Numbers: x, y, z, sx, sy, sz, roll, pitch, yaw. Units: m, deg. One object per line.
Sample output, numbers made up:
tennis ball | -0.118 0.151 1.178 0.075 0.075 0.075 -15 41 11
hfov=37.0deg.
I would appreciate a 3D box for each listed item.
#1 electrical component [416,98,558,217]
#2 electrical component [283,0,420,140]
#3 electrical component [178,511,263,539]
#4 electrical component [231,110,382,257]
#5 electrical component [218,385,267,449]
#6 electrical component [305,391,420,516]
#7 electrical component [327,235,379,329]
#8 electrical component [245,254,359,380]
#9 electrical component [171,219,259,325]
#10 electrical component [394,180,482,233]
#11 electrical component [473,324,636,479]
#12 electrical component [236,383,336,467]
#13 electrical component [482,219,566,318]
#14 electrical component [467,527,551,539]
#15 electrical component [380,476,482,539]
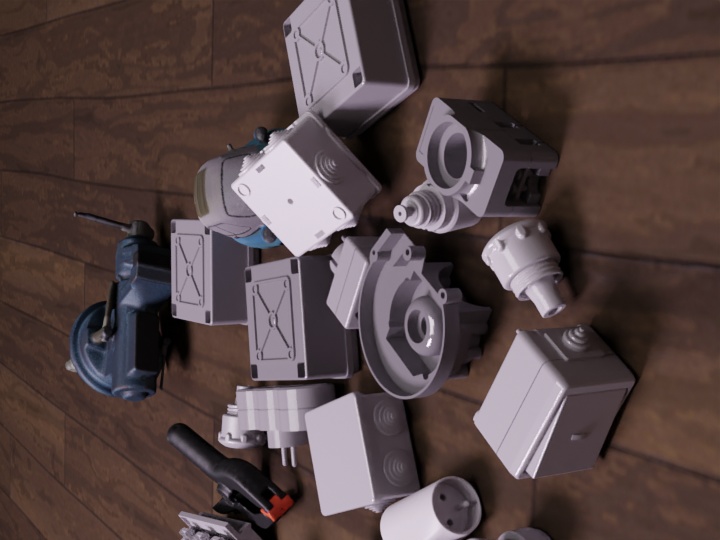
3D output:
electrical component | 0.082 -0.078 0.737 0.089 0.056 0.050 49 131 45
electrical component | -0.010 -0.176 0.878 0.109 0.056 0.108 -30 66 55
electrical component | -0.145 0.292 1.104 0.078 0.063 0.121 51 152 -17
electrical component | -0.046 -0.068 0.882 0.099 0.048 0.100 47 136 -10
electrical component | -0.117 0.147 1.082 0.048 0.048 0.062 -4 82 58
electrical component | 0.002 0.150 0.884 0.100 0.048 0.099 -32 65 55
electrical component | 0.000 0.000 0.883 0.076 0.047 0.065 51 132 46
electrical component | -0.054 0.044 0.961 0.109 0.056 0.108 -10 83 57
electrical component | -0.152 0.000 1.117 0.109 0.056 0.108 5 96 58
electrical component | 0.055 -0.046 0.767 0.040 0.078 0.040 15 111 43
electrical component | 0.125 0.079 0.670 0.061 0.062 0.096 54 135 42
electrical component | -0.067 0.144 0.992 0.138 0.052 0.073 -12 82 58
electrical component | 0.113 0.001 0.704 0.048 0.048 0.062 -52 56 46
electrical component | 0.100 0.199 0.723 0.045 0.055 0.045 5 96 58
electrical component | 0.057 0.202 0.802 0.077 0.044 0.079 -42 57 51
